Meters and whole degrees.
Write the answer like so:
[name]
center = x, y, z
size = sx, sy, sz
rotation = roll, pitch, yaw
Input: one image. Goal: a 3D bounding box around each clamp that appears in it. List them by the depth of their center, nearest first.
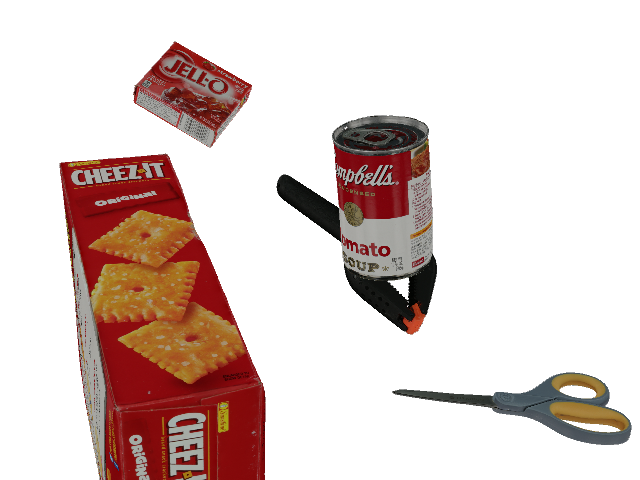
[clamp]
center = 0.050, 0.001, 1.080
size = 0.164, 0.210, 0.036
rotation = -4, -36, -15

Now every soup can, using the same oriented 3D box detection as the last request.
[soup can]
center = 0.045, -0.031, 0.768
size = 0.068, 0.102, 0.068
rotation = -4, 27, 2

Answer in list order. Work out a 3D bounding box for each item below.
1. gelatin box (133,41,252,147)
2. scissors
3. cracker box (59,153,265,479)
[gelatin box]
center = -0.122, -0.140, 1.014
size = 0.089, 0.073, 0.030
rotation = 31, -37, 2
[scissors]
center = 0.170, 0.133, 0.934
size = 0.202, 0.016, 0.096
rotation = 13, 29, 11
[cracker box]
center = -0.086, 0.075, 0.562
size = 0.072, 0.164, 0.214
rotation = -7, 34, -15
